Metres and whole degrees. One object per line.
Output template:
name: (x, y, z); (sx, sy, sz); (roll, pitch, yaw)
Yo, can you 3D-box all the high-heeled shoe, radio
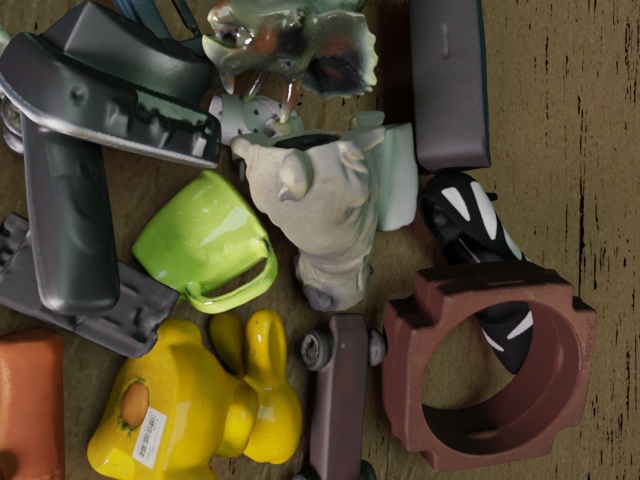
high-heeled shoe: (0.177, 0.045, 0.600); (0.145, 0.086, 0.248); (-11, 89, -43)
radio: (0.145, -0.191, 0.594); (0.131, 0.073, 0.229); (8, 80, -70)

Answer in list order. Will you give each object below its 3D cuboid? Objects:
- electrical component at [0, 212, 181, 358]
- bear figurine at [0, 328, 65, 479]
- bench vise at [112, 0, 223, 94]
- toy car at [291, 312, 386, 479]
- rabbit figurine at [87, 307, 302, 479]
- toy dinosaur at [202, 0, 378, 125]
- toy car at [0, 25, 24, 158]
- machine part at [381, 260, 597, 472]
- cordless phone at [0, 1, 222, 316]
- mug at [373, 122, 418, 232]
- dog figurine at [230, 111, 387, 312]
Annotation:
electrical component: (-0.185, 0.034, 0.391); (0.134, 0.115, 0.058); (32, 66, -23)
bear figurine: (-0.268, 0.128, 0.336); (0.196, 0.120, 0.132); (-1, 82, -25)
bench vise: (-0.157, -0.225, 0.431); (0.224, 0.129, 0.240); (-30, 95, -28)
toy car: (0.016, 0.171, 0.529); (0.089, 0.053, 0.202); (4, 88, -35)
rabbit figurine: (-0.084, 0.137, 0.459); (0.173, 0.122, 0.162); (28, 62, -40)
toy dinosaur: (0.001, -0.268, 0.509); (0.131, 0.192, 0.405); (11, 45, -4)
toy car: (-0.245, -0.138, 0.395); (0.056, 0.073, 0.201); (-41, 105, -26)
machine part: (0.168, 0.126, 0.558); (0.201, 0.087, 0.201); (-5, 106, -12)
cordless phone: (-0.128, -0.044, 0.362); (0.146, 0.089, 0.184); (8, 69, -57)
mug: (0.057, -0.061, 0.560); (0.109, 0.081, 0.107); (-26, 107, -39)
dog figurine: (0.003, -0.002, 0.459); (0.172, 0.121, 0.190); (-41, 131, -57)
